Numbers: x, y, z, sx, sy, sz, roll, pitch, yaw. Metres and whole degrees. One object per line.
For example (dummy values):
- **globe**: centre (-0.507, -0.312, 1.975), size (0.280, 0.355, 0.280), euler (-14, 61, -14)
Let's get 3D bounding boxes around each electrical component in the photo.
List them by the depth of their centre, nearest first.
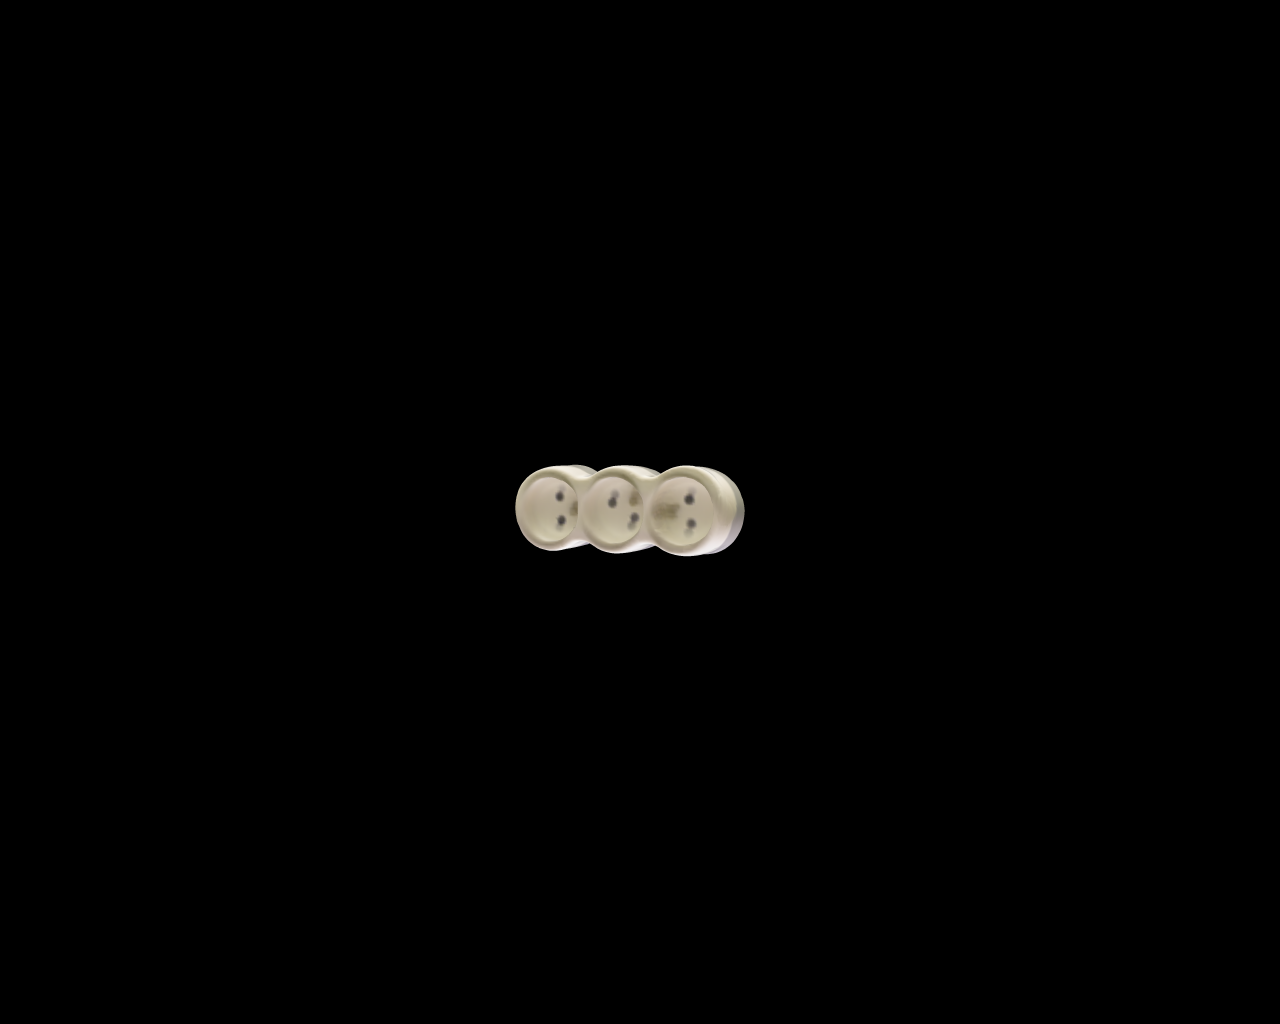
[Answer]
- **electrical component**: centre (0.001, -0.003, 0.650), size (0.138, 0.052, 0.074), euler (2, 4, 27)
